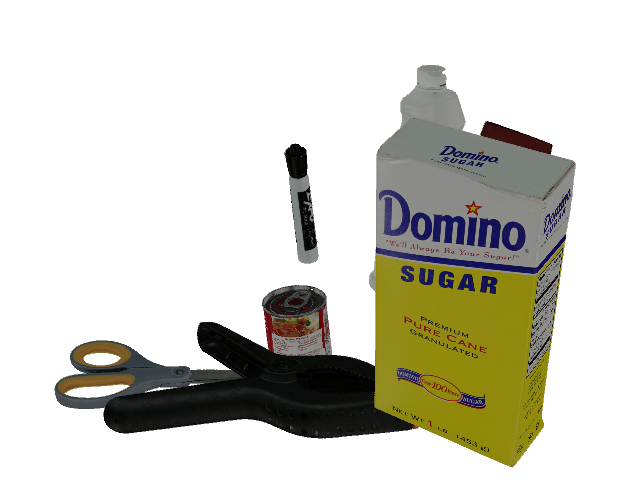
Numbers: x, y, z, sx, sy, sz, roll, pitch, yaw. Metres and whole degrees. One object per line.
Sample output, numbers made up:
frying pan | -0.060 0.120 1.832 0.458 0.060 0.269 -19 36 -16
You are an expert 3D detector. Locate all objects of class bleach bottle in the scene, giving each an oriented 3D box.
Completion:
bleach bottle | 0.108 -0.064 1.163 0.102 0.251 0.068 -15 28 -32

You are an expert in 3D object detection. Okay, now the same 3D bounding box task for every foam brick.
foam brick | 0.130 -0.038 0.782 0.053 0.051 0.078 19 -34 4

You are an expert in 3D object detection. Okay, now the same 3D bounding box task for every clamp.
clamp | -0.029 0.102 0.770 0.210 0.036 0.164 3 19 11

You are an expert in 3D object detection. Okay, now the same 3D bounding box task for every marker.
marker | -0.016 -0.032 0.938 0.020 0.121 0.020 -4 37 3

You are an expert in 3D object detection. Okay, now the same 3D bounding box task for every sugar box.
sugar box | 0.076 0.030 0.565 0.093 0.176 0.048 19 42 28

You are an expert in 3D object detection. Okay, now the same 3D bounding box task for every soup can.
soup can | -0.023 0.108 1.135 0.068 0.102 0.068 -4 25 2

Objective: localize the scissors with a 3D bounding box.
scissors | -0.138 0.112 0.960 0.201 0.016 0.096 -8 32 -18
